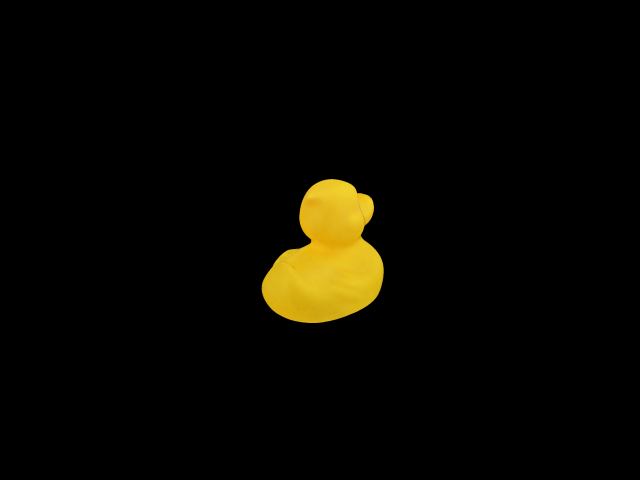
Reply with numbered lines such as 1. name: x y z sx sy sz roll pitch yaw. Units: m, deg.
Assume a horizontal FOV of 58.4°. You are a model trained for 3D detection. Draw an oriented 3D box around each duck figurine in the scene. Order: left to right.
1. duck figurine: 0.004 0.001 0.400 0.077 0.086 0.105 21 33 36
